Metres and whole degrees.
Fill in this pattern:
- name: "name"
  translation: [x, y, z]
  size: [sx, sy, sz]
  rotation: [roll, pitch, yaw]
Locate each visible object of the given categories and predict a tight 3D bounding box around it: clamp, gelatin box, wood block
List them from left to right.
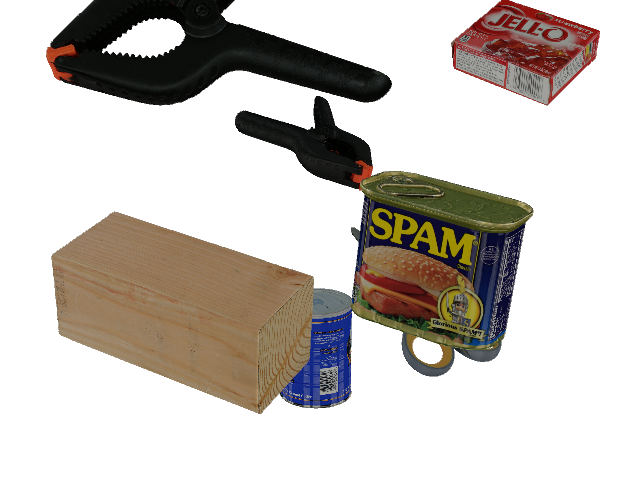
- name: "wood block"
  translation: [-0.118, 0.058, 0.914]
  size: [0.206, 0.090, 0.090]
  rotation: [17, 34, 23]
- name: "clamp"
  translation: [-0.066, -0.132, 0.681]
  size: [0.210, 0.164, 0.036]
  rotation: [-23, -17, -9]
- name: "clamp"
  translation: [-0.012, -0.104, 1.137]
  size: [0.120, 0.039, 0.172]
  rotation: [-15, 38, -23]
- name: "gelatin box"
  translation: [0.158, -0.148, 0.824]
  size: [0.089, 0.030, 0.073]
  rotation: [28, 54, 30]

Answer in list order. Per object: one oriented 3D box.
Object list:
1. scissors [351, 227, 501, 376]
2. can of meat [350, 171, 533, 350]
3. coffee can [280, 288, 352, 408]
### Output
- name: "scissors"
  translation: [0.073, 0.058, 0.984]
  size: [0.202, 0.016, 0.096]
  rotation: [33, 52, 29]
- name: "can of meat"
  translation: [0.070, 0.012, 0.649]
  size: [0.102, 0.084, 0.057]
  rotation: [17, 23, 28]
- name: "coffee can"
  translation: [-0.007, 0.149, 1.494]
  size: [0.103, 0.140, 0.103]
  rotation: [0, 17, 0]
